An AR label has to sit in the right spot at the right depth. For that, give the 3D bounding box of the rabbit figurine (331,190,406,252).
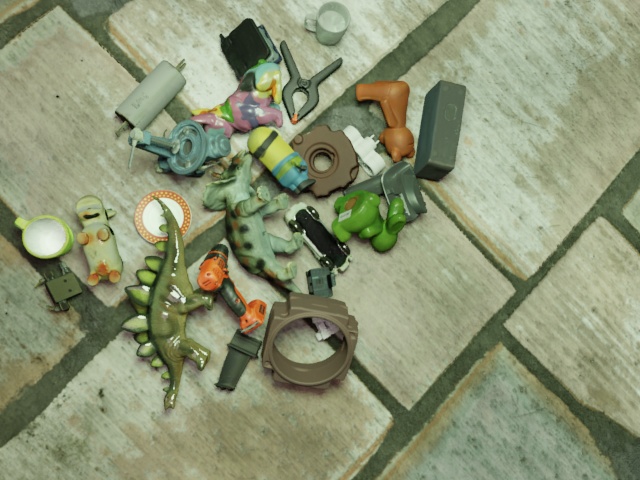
[{"bbox_3d":[0.134,-0.045,1.295,0.159,0.121,0.170,-31,126,27],"label":"rabbit figurine"}]

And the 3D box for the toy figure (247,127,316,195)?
[{"bbox_3d":[-0.091,-0.185,1.240,0.082,0.089,0.180,-39,87,17],"label":"toy figure"}]

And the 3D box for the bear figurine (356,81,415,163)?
[{"bbox_3d":[0.175,-0.298,1.354,0.120,0.132,0.195,-30,123,-45],"label":"bear figurine"}]

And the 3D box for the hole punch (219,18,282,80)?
[{"bbox_3d":[-0.168,-0.464,1.322,0.116,0.092,0.142,-30,91,26],"label":"hole punch"}]

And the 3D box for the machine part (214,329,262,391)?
[{"bbox_3d":[-0.193,0.284,1.246,0.084,0.039,0.139,30,78,-11],"label":"machine part"}]

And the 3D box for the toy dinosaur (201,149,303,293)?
[{"bbox_3d":[-0.152,-0.007,1.246,0.192,0.131,0.404,-10,100,31],"label":"toy dinosaur"}]

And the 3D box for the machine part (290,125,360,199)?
[{"bbox_3d":[0.007,-0.190,1.301,0.179,0.056,0.179,0,92,8],"label":"machine part"}]

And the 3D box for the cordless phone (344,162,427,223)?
[{"bbox_3d":[0.163,-0.099,1.337,0.184,0.089,0.146,-20,116,10],"label":"cordless phone"}]

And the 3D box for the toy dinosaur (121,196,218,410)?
[{"bbox_3d":[-0.334,0.137,1.206,0.199,0.105,0.471,5,80,-7],"label":"toy dinosaur"}]

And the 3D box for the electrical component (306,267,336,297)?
[{"bbox_3d":[0.002,0.102,1.259,0.048,0.119,0.074,-8,88,-11],"label":"electrical component"}]

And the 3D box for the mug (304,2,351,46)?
[{"bbox_3d":[0.015,-0.530,1.342,0.110,0.107,0.080,0,83,-6],"label":"mug"}]

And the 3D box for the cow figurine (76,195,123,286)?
[{"bbox_3d":[-0.491,-0.005,1.198,0.085,0.127,0.194,-14,100,-10],"label":"cow figurine"}]

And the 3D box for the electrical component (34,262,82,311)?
[{"bbox_3d":[-0.582,0.109,1.198,0.078,0.045,0.102,-34,93,-40],"label":"electrical component"}]

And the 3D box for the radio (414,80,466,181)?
[{"bbox_3d":[0.300,-0.274,1.348,0.073,0.131,0.229,10,82,-7],"label":"radio"}]

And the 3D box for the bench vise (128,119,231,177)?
[{"bbox_3d":[-0.326,-0.200,1.175,0.224,0.240,0.128,5,89,33],"label":"bench vise"}]

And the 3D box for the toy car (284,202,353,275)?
[{"bbox_3d":[-0.003,-0.004,1.304,0.073,0.056,0.201,-42,93,-18],"label":"toy car"}]

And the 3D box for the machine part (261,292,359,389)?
[{"bbox_3d":[-0.024,0.230,1.217,0.201,0.087,0.201,12,111,-9],"label":"machine part"}]

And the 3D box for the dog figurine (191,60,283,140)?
[{"bbox_3d":[-0.197,-0.321,1.265,0.219,0.109,0.191,-6,120,-9],"label":"dog figurine"}]

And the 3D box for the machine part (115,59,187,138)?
[{"bbox_3d":[-0.397,-0.336,1.263,0.079,0.079,0.243,40,78,-3],"label":"machine part"}]
